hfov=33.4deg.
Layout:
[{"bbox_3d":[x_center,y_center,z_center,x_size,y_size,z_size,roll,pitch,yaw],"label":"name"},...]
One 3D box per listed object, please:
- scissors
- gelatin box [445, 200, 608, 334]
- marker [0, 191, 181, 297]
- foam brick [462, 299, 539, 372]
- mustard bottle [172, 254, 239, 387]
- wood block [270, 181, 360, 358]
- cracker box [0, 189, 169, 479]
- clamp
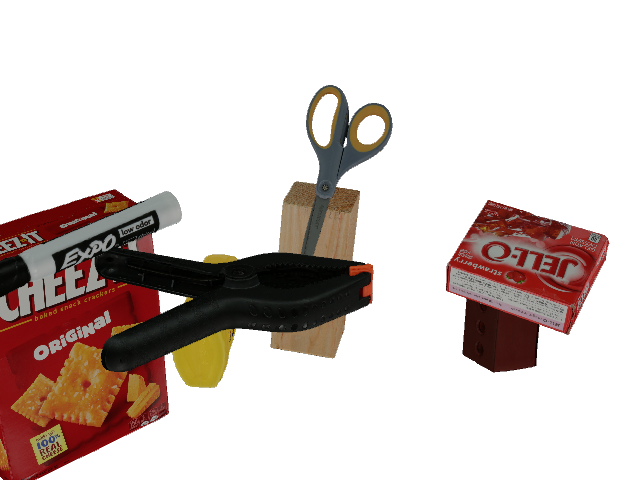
[{"bbox_3d":[0.024,-0.058,1.063,0.096,0.202,0.016,-1,-13,3],"label":"scissors"},{"bbox_3d":[0.139,0.016,0.715,0.089,0.030,0.073,19,48,21],"label":"gelatin box"},{"bbox_3d":[-0.129,0.003,0.569,0.120,0.020,0.020,-25,14,-32],"label":"marker"},{"bbox_3d":[0.170,0.078,1.003,0.051,0.078,0.053,-7,18,-28],"label":"foam brick"},{"bbox_3d":[-0.114,0.070,1.167,0.058,0.096,0.191,1,28,6],"label":"mustard bottle"},{"bbox_3d":[-0.008,0.038,1.405,0.090,0.206,0.090,9,23,6],"label":"wood block"},{"bbox_3d":[-0.219,0.083,0.918,0.163,0.214,0.072,-22,33,-36],"label":"cracker box"},{"bbox_3d":[-0.067,0.035,0.782,0.209,0.036,0.165,-7,26,-18],"label":"clamp"}]
